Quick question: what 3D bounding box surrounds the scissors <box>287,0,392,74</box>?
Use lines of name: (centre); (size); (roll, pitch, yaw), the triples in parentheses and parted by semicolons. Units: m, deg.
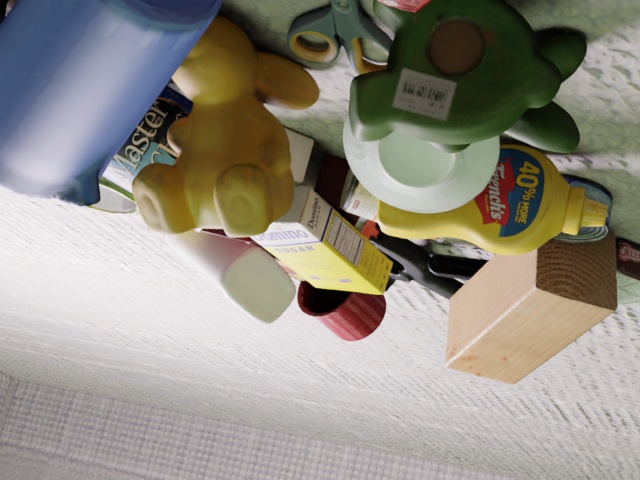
scissors: (0.002, -0.171, 0.772); (0.096, 0.016, 0.201); (7, 161, 23)

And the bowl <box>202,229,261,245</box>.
bowl: (-0.100, -0.034, 1.166); (0.162, 0.055, 0.162); (13, -177, -1)

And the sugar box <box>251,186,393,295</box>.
sugar box: (-0.007, 0.002, 1.086); (0.093, 0.048, 0.176); (3, 159, 36)

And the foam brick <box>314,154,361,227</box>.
foam brick: (0.019, -0.045, 1.085); (0.053, 0.051, 0.078); (17, 162, -3)

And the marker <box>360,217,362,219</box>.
marker: (0.075, -0.038, 1.114); (0.020, 0.020, 0.121); (26, 160, -31)

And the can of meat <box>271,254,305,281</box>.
can of meat: (-0.024, 0.012, 1.292); (0.102, 0.057, 0.084); (27, 162, -32)

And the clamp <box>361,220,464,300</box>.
clamp: (0.111, 0.034, 1.268); (0.165, 0.036, 0.209); (15, 163, 30)

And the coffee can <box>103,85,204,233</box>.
coffee can: (-0.144, -0.085, 0.967); (0.140, 0.102, 0.103); (31, 160, -10)

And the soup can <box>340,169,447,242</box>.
soup can: (0.078, -0.045, 1.012); (0.102, 0.068, 0.069); (18, 162, -7)

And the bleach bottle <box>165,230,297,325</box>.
bleach bottle: (-0.128, 0.017, 1.284); (0.102, 0.068, 0.251); (47, 170, -35)

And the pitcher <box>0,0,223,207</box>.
pitcher: (-0.175, -0.145, 0.775); (0.149, 0.145, 0.243); (26, 144, -22)

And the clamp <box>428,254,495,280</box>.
clamp: (0.210, 0.038, 1.201); (0.171, 0.039, 0.120); (28, 155, -30)

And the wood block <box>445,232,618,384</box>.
wood block: (0.217, 0.067, 1.118); (0.090, 0.091, 0.206); (16, 148, -12)

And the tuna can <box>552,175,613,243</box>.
tuna can: (0.228, -0.029, 0.994); (0.086, 0.033, 0.086); (14, 163, 4)

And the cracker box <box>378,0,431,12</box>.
cracker box: (0.034, -0.209, 0.535); (0.164, 0.072, 0.214); (20, 161, -18)

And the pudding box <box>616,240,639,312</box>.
pudding box: (0.333, 0.042, 1.119); (0.113, 0.039, 0.090); (22, 163, -13)

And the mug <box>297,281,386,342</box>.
mug: (0.028, 0.069, 1.356); (0.093, 0.117, 0.081); (-37, 132, 10)

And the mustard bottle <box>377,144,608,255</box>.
mustard bottle: (0.151, -0.037, 0.926); (0.192, 0.096, 0.058); (11, 166, 13)
